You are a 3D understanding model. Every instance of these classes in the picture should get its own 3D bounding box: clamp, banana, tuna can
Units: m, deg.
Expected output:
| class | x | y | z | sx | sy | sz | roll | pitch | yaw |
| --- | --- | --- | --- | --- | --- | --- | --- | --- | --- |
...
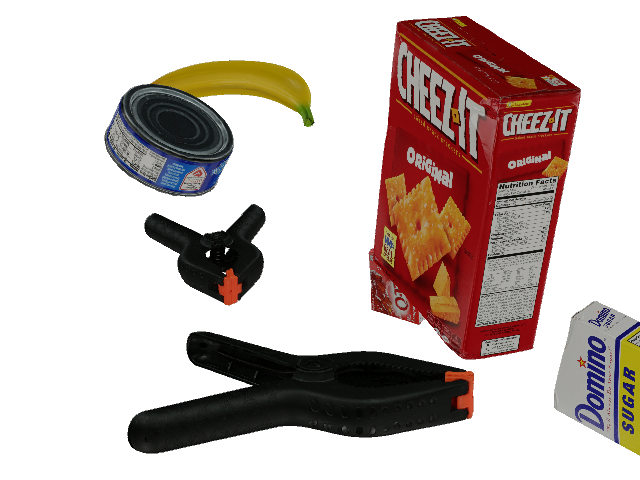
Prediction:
| class | x | y | z | sx | sy | sz | roll | pitch | yaw |
| --- | --- | --- | --- | --- | --- | --- | --- | --- | --- |
| clamp | -0.008 | 0.093 | 0.692 | 0.210 | 0.036 | 0.164 | -1 | 15 | 0 |
| clamp | -0.090 | 0.007 | 1.014 | 0.120 | 0.039 | 0.172 | -15 | 32 | -18 |
| banana | -0.090 | -0.166 | 1.144 | 0.198 | 0.037 | 0.069 | 9 | 44 | 18 |
| tuna can | -0.104 | -0.071 | 0.745 | 0.086 | 0.034 | 0.086 | 22 | 34 | -16 |

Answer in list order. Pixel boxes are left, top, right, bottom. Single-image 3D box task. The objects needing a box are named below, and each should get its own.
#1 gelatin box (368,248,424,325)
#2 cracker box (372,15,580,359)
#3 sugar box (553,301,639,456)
| class | x | y | z | sx | sy | sz | roll | pitch | yaw |
| --- | --- | --- | --- | --- | --- | --- | --- | --- | --- |
| gelatin box | 0.100 | 0.055 | 1.353 | 0.073 | 0.089 | 0.030 | 16 | 33 | 33 |
| cracker box | 0.107 | -0.042 | 0.811 | 0.072 | 0.214 | 0.164 | -9 | 32 | -21 |
| sugar box | 0.268 | 0.126 | 0.819 | 0.176 | 0.093 | 0.048 | 25 | 34 | 34 |
